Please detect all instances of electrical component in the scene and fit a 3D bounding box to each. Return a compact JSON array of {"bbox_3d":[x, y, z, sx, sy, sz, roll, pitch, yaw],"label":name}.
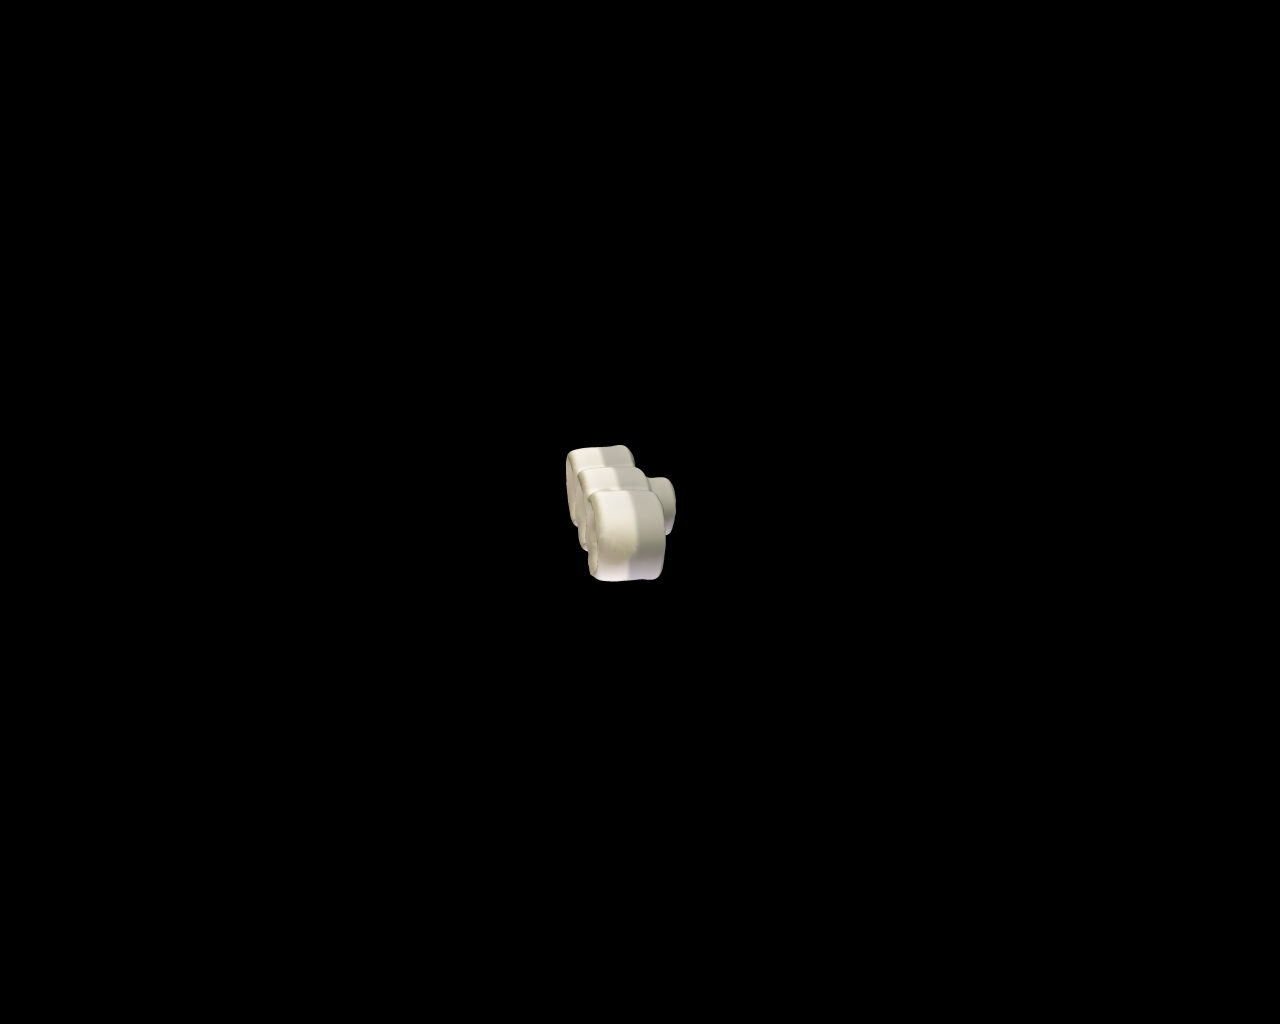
[{"bbox_3d":[0.001,-0.003,0.650,0.074,0.052,0.138,-4,21,-11],"label":"electrical component"}]
